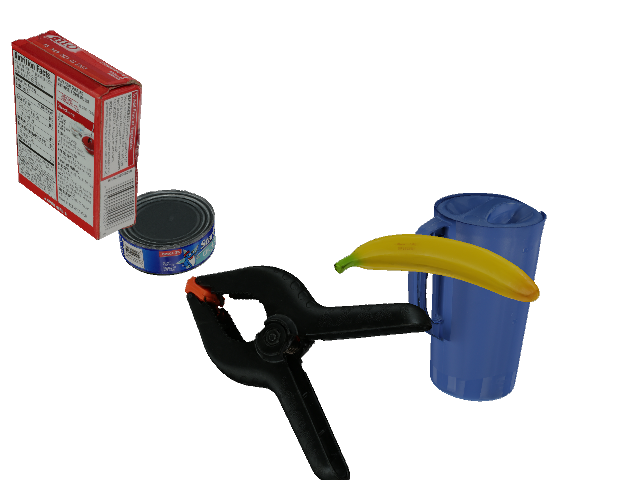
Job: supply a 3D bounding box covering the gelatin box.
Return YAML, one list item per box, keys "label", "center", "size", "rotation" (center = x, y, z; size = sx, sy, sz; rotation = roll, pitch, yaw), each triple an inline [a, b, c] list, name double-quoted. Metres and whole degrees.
- label: "gelatin box"
  center: [-0.129, -0.056, 0.565]
  size: [0.073, 0.089, 0.030]
  rotation: [32, 40, 31]

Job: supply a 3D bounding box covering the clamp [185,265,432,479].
- label: "clamp"
  center: [-0.022, 0.076, 0.685]
  size: [0.172, 0.120, 0.039]
  rotation: [18, -12, 32]

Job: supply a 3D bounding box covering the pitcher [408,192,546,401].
- label: "pitcher"
  center: [0.188, 0.071, 1.309]
  size: [0.149, 0.243, 0.144]
  rotation: [8, 20, 13]

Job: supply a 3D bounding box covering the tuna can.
- label: "tuna can"
  center: [-0.135, -0.007, 0.941]
  size: [0.086, 0.034, 0.086]
  rotation: [0, 37, 0]

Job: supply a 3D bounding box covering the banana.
- label: "banana"
  center: [0.117, 0.025, 1.044]
  size: [0.198, 0.037, 0.069]
  rotation: [6, 45, 16]
